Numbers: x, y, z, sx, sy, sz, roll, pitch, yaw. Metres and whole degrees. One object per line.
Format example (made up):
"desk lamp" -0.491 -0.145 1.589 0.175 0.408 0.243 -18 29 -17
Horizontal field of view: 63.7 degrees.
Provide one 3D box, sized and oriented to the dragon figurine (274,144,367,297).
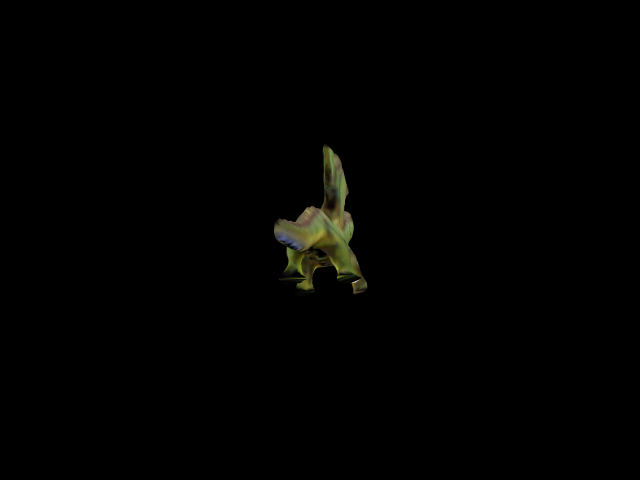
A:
"dragon figurine" 0.003 -0.043 0.850 0.122 0.247 0.403 -5 -23 11
